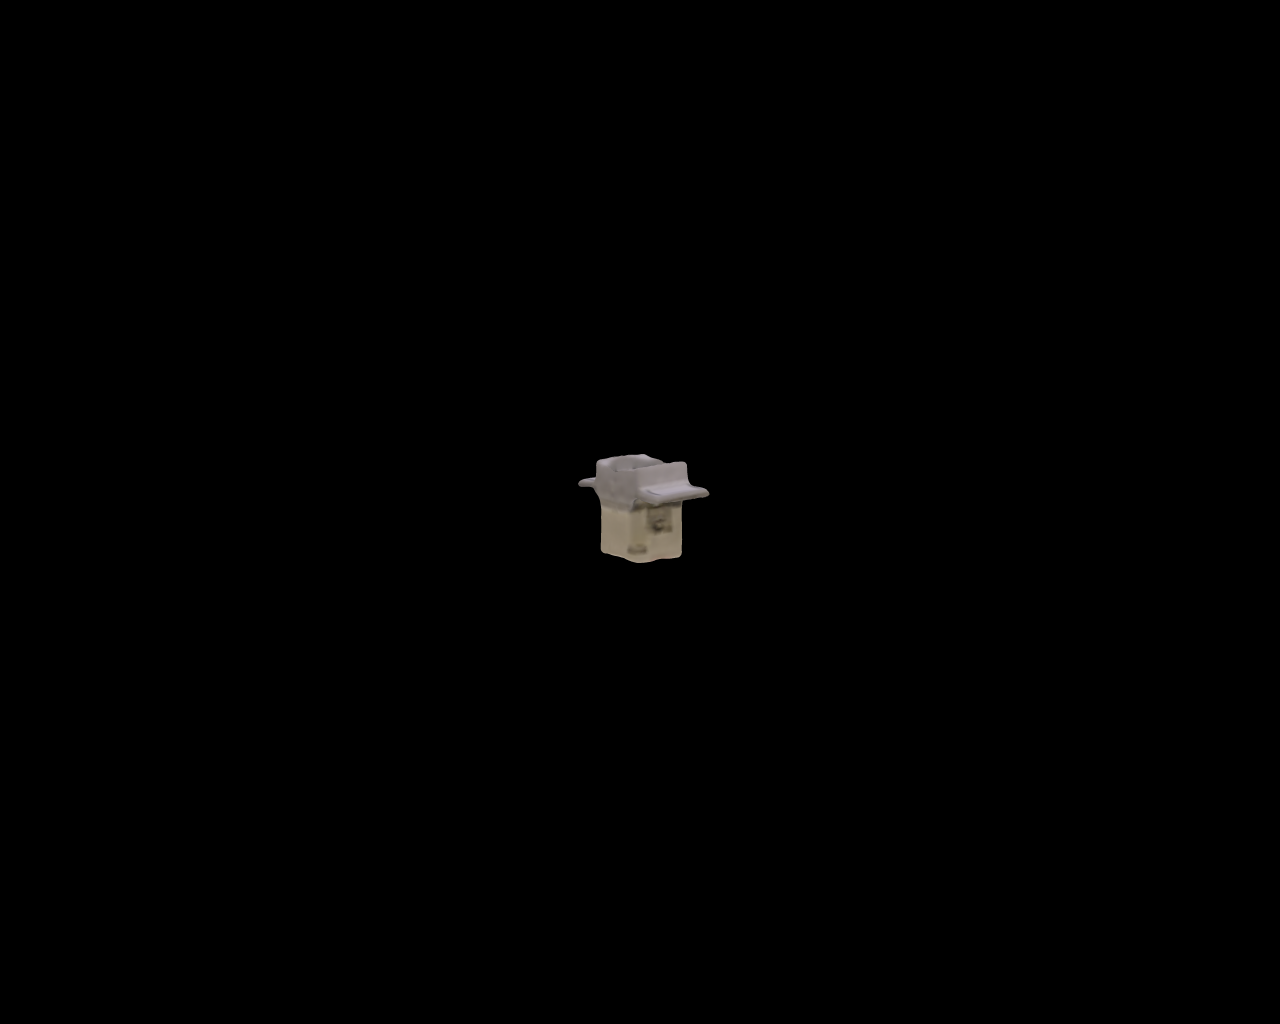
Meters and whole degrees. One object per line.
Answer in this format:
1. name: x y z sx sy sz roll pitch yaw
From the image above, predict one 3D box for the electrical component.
1. electrical component: 0.001 -0.003 0.650 0.042 0.063 0.081 -8 14 -35
